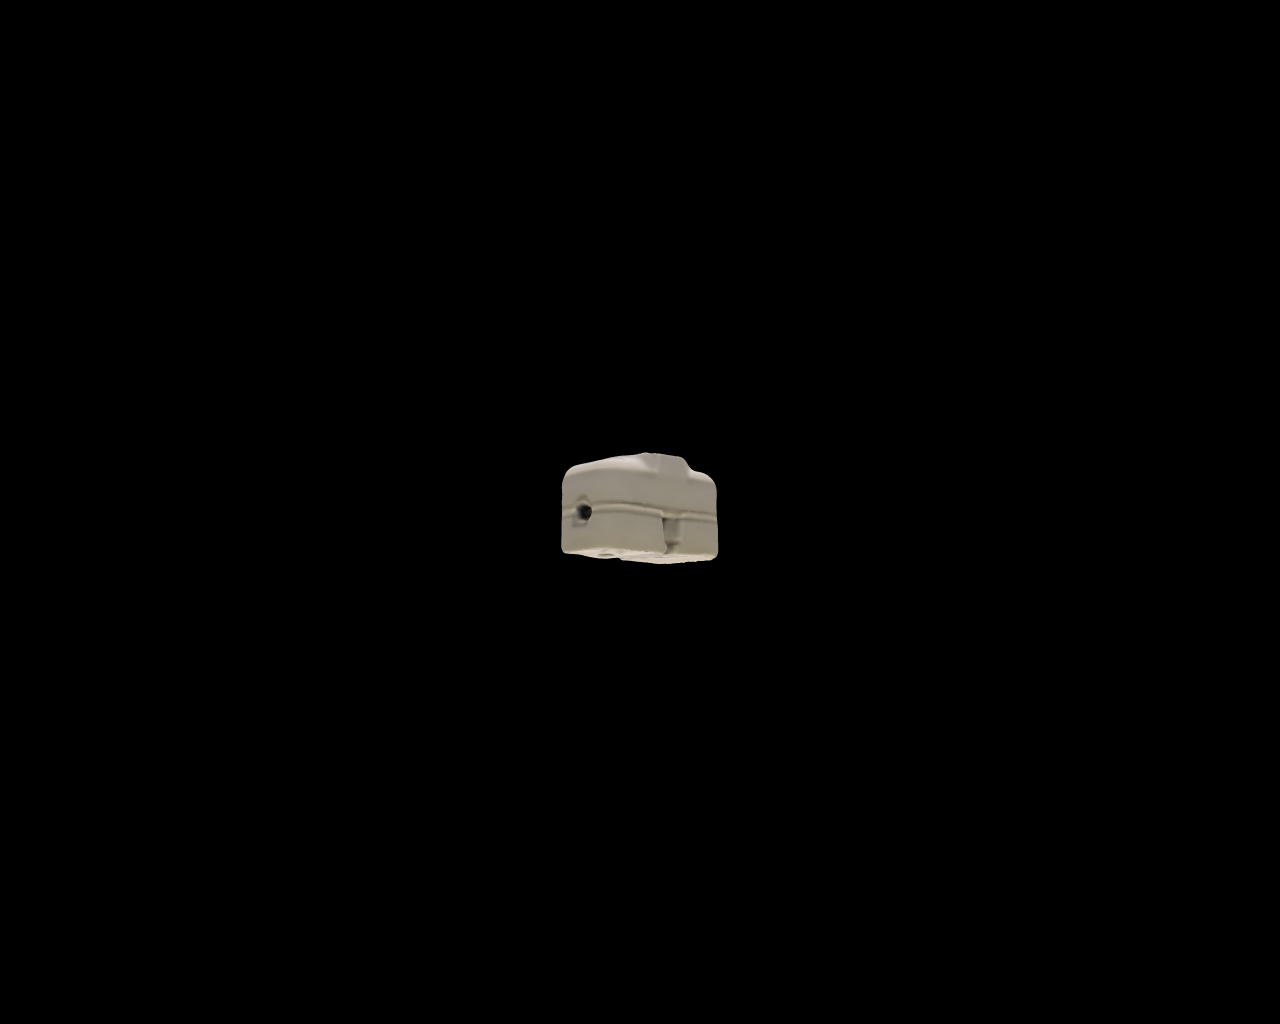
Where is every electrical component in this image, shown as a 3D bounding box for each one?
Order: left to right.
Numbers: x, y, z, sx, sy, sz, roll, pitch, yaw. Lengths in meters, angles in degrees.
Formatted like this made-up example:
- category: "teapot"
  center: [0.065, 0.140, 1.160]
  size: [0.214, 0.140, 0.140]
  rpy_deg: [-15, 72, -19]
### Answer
- category: "electrical component"
  center: [0.001, -0.003, 0.650]
  size: [0.095, 0.059, 0.053]
  rpy_deg: [8, -11, -43]
